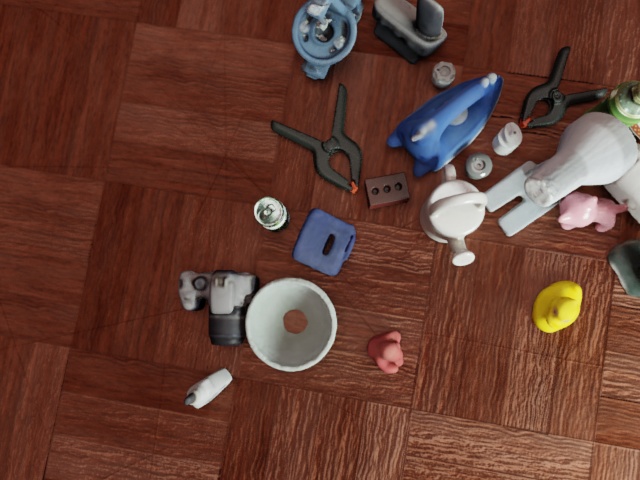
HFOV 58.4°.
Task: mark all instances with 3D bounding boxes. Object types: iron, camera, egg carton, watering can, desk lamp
[{"bbox_3d":[0.248,-0.237,1.043,0.258,0.118,0.141,-41,-7,-1],"label":"iron"},{"bbox_3d":[-0.188,0.125,1.054,0.143,0.137,0.101,0,-6,4],"label":"camera"},{"bbox_3d":[0.592,-0.096,1.044,0.107,0.150,0.069,-44,-6,-1],"label":"egg carton"},{"bbox_3d":[0.238,-0.046,0.998,0.101,0.173,0.194,-29,-7,1],"label":"watering can"},{"bbox_3d":[0.405,-0.107,0.984,0.203,0.118,0.213,-36,-7,0],"label":"desk lamp"}]

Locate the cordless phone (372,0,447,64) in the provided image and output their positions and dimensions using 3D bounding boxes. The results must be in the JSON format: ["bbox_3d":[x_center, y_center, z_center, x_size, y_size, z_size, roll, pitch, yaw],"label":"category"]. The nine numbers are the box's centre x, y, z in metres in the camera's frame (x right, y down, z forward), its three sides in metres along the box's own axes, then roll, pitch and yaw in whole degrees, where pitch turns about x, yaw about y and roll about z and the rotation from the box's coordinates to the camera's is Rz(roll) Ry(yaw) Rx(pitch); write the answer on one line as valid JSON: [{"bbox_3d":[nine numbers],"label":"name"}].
[{"bbox_3d":[0.166,-0.418,1.043,0.147,0.094,0.185,36,-2,6],"label":"cordless phone"}]

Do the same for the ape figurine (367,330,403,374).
[{"bbox_3d":[0.123,0.200,1.033,0.076,0.078,0.092,25,-4,6],"label":"ape figurine"}]

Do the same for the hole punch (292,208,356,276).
[{"bbox_3d":[0.010,0.004,1.059,0.101,0.109,0.091,23,-4,6],"label":"hole punch"}]

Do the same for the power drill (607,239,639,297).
[{"bbox_3d":[0.574,0.037,0.963,0.075,0.229,0.208,-28,-7,1],"label":"power drill"}]

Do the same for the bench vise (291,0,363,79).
[{"bbox_3d":[0.012,-0.421,1.036,0.121,0.207,0.220,8,-5,5],"label":"bench vise"}]

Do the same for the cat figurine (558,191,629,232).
[{"bbox_3d":[0.480,-0.054,1.023,0.127,0.067,0.118,0,-6,4],"label":"cat figurine"}]

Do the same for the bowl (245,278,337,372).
[{"bbox_3d":[-0.050,0.154,1.056,0.167,0.167,0.075,0,-6,4],"label":"bowl"}]

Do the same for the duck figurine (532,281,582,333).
[{"bbox_3d":[0.434,0.120,1.025,0.077,0.104,0.086,39,-2,6],"label":"duck figurine"}]

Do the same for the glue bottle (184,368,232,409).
[{"bbox_3d":[-0.207,0.267,1.005,0.078,0.037,0.173,-42,-7,-1],"label":"glue bottle"}]
